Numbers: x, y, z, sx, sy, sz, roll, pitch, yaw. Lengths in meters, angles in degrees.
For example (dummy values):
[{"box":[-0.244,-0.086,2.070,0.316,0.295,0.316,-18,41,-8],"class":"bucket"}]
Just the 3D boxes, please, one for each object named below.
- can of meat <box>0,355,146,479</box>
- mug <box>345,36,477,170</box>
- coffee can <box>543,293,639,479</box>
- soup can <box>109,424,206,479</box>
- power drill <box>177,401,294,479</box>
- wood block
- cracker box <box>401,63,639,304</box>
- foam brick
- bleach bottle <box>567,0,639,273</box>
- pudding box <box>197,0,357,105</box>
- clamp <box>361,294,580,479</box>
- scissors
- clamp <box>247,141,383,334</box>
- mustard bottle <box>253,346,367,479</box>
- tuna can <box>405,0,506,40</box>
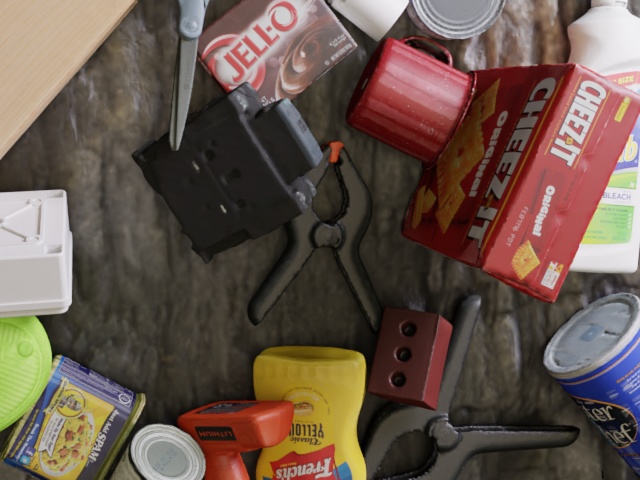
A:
[{"box":[-0.208,0.157,0.893,0.084,0.057,0.102,29,90,-11],"class":"can of meat"},{"box":[0.077,-0.127,0.901,0.081,0.093,0.117,25,61,-8],"class":"mug"},{"box":[0.283,0.133,0.958,0.103,0.103,0.140,-42,103,-3],"class":"coffee can"},{"box":[-0.144,0.208,0.882,0.068,0.068,0.102,24,125,-13],"class":"soup can"},{"box":[-0.046,0.230,0.885,0.057,0.185,0.187,-11,94,-52],"class":"power drill"},{"box":[-0.243,-0.142,0.832,0.090,0.090,0.206,41,88,-13],"class":"wood block"},{"box":[0.149,-0.053,0.852,0.072,0.214,0.164,23,92,-13],"class":"cracker box"},{"box":[0.078,0.103,0.924,0.053,0.051,0.078,8,78,22],"class":"foam brick"},{"box":[0.239,-0.099,0.943,0.102,0.068,0.251,2,94,-11],"class":"bleach bottle"},{"box":[-0.041,-0.163,0.893,0.113,0.039,0.090,-40,102,-3],"class":"pudding box"},{"box":[0.107,0.160,0.961,0.210,0.036,0.164,-30,92,-2],"class":"clamp"},{"box":[-0.115,-0.179,0.820,0.096,0.016,0.202,23,90,-14],"class":"scissors"},{"box":[-0.006,0.001,0.921,0.120,0.039,0.171,-5,94,-16],"class":"clamp"},{"box":[-0.008,0.191,0.929,0.096,0.058,0.192,1,99,11],"class":"mustard bottle"},{"box":[0.115,-0.215,0.918,0.086,0.034,0.086,-1,97,-10],"class":"tuna can"}]
